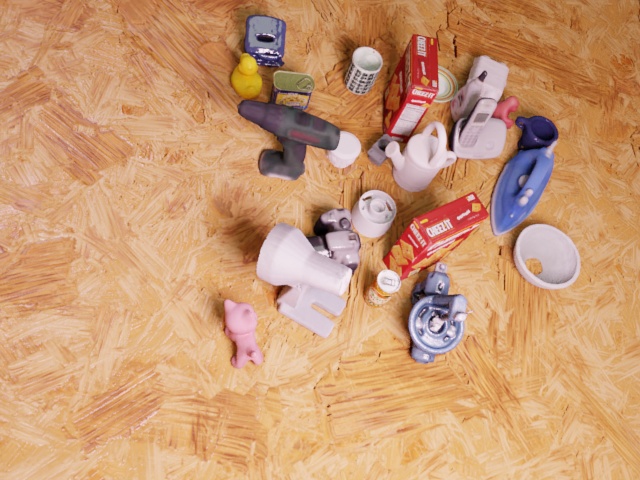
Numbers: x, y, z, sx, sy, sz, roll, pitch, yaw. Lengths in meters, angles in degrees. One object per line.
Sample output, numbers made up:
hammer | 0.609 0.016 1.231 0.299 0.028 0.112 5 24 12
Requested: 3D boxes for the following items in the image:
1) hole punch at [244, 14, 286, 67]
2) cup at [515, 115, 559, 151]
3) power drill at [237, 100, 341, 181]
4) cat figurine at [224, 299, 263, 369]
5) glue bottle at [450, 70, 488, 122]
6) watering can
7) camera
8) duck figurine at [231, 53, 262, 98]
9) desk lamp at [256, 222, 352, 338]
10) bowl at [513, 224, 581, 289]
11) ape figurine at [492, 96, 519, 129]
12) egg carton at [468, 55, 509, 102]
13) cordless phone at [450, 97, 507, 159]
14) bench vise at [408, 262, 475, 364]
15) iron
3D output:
hole punch | -0.139 -0.507 1.461 0.109 0.091 0.101 3 65 -12
cup | 0.557 -0.275 1.522 0.118 0.095 0.092 29 62 1
power drill | -0.078 -0.221 1.276 0.230 0.208 0.075 7 64 -10
cat figurine | -0.149 0.178 1.123 0.067 0.117 0.127 -13 69 -19
glue bottle | 0.390 -0.380 1.486 0.037 0.173 0.078 -1 66 -14
watering can | 0.241 -0.201 1.354 0.173 0.194 0.101 -21 72 -21
camera | 0.012 0.004 1.254 0.137 0.100 0.143 -6 67 -16
duck figurine | -0.177 -0.410 1.409 0.078 0.086 0.104 -8 68 -17
desk lamp | -0.028 0.078 1.146 0.203 0.213 0.118 30 62 1
bowl | 0.531 0.050 1.376 0.167 0.074 0.167 5 64 -11
ape figurine | 0.504 -0.352 1.546 0.076 0.092 0.078 20 62 -4
egg carton | 0.462 -0.441 1.591 0.107 0.069 0.150 23 62 -2
cordless phone | 0.419 -0.286 1.443 0.148 0.185 0.094 -4 66 -15
bench vise | 0.240 0.134 1.183 0.122 0.219 0.207 -2 66 -14
iron | 0.511 -0.132 1.418 0.118 0.141 0.259 32 62 2
